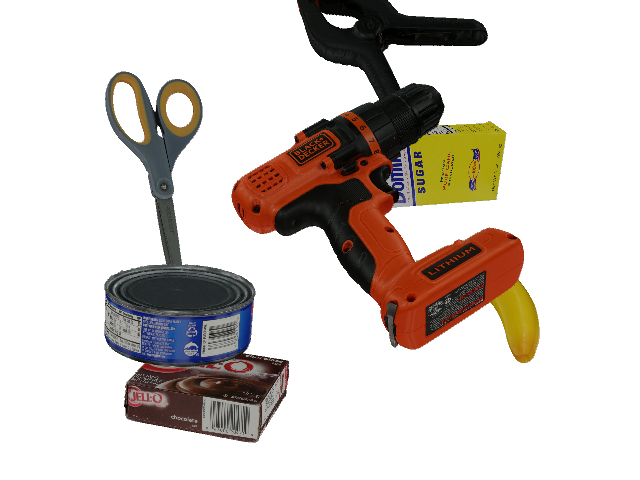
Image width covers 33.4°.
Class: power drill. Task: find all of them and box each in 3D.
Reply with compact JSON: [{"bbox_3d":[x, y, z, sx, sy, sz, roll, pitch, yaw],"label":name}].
[{"bbox_3d":[0.056,-0.024,0.761,0.184,0.057,0.188,-33,53,-16],"label":"power drill"}]

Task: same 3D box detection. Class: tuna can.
[{"bbox_3d":[-0.081,0.042,0.613,0.086,0.034,0.086,4,16,-1],"label":"tuna can"}]

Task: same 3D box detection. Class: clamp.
[{"bbox_3d":[0.056,-0.181,0.927,0.120,0.172,0.039,-39,-24,-20],"label":"clamp"}]

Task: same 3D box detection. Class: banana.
[{"bbox_3d":[0.179,0.060,1.117,0.069,0.037,0.198,-36,39,-8],"label":"banana"}]

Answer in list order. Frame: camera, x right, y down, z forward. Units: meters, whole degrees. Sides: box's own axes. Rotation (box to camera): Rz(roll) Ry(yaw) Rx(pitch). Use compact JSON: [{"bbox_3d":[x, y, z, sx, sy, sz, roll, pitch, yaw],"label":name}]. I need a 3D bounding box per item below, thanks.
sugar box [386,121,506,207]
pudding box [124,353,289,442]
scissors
[{"bbox_3d":[0.134,-0.091,1.292,0.176,0.093,0.048,-7,26,-22],"label":"sugar box"},{"bbox_3d":[-0.090,0.121,0.869,0.113,0.039,0.090,10,19,10],"label":"pudding box"},{"bbox_3d":[-0.125,-0.059,0.939,0.096,0.202,0.016,-23,-2,-29],"label":"scissors"}]
